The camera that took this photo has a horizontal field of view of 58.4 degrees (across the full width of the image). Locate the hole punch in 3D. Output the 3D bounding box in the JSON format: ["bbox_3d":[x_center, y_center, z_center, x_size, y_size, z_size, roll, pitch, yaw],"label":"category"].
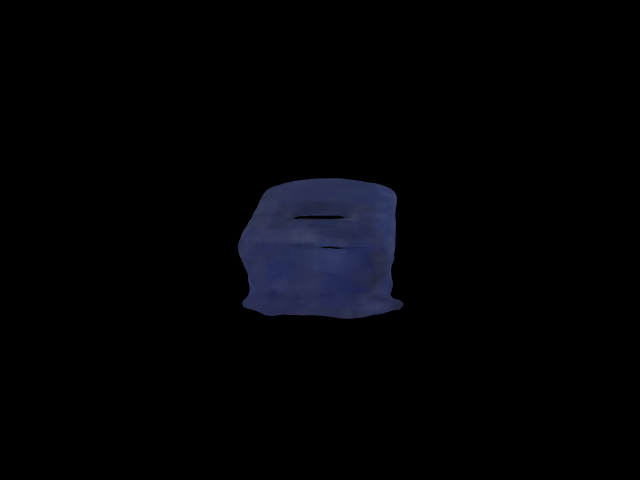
[{"bbox_3d":[0.004,0.001,0.400,0.108,0.091,0.101,1,5,8],"label":"hole punch"}]
